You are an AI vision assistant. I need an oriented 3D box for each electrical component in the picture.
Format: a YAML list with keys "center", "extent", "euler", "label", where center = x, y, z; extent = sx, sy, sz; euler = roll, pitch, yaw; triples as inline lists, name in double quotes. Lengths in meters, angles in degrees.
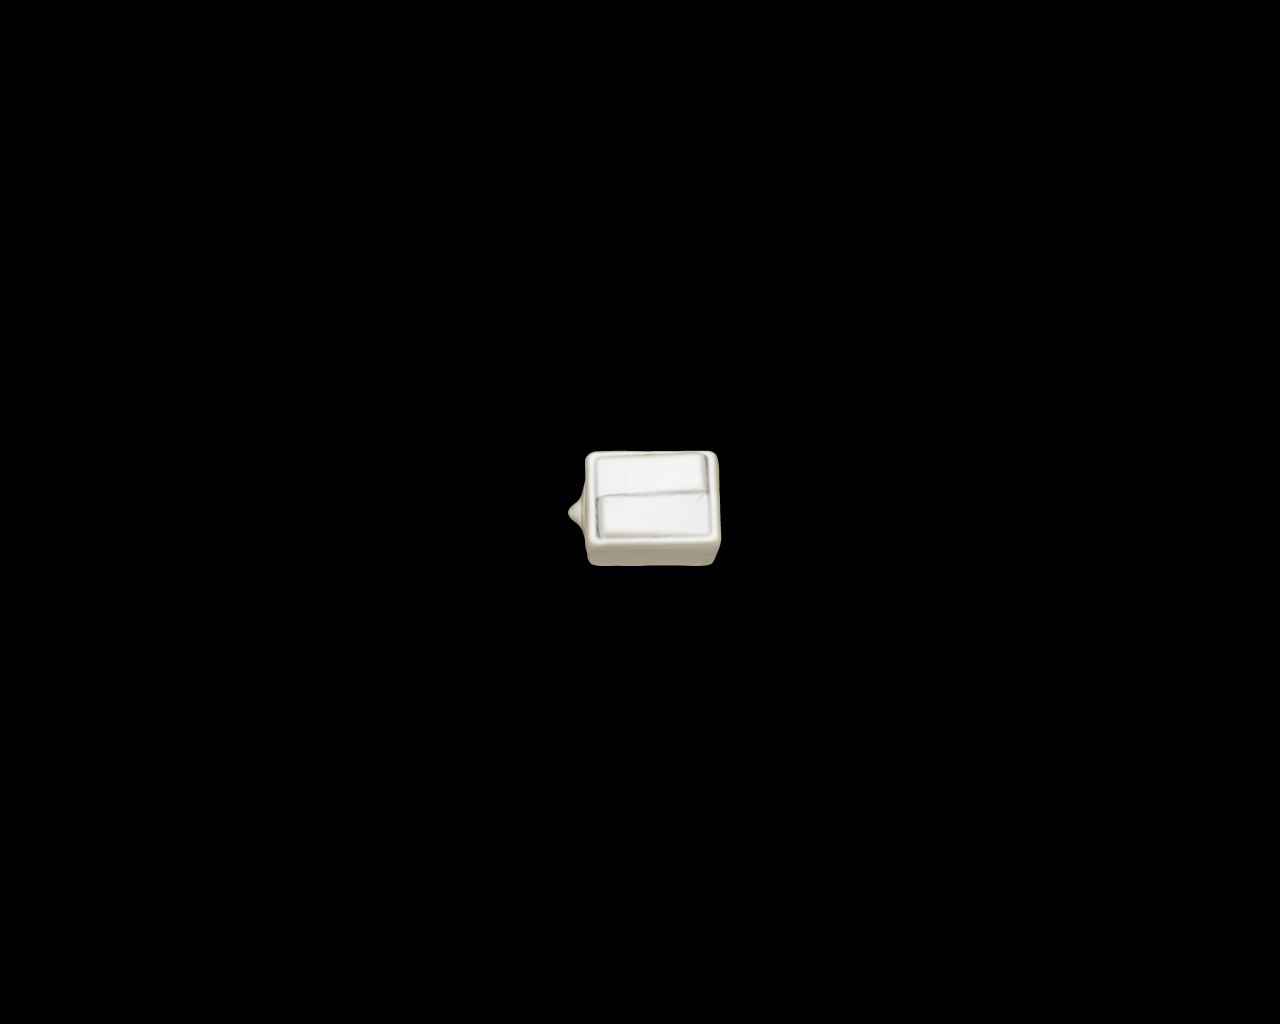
- center: [0.001, -0.003, 0.650]
  extent: [0.096, 0.062, 0.061]
  euler: [0, -17, 0]
  label: "electrical component"
